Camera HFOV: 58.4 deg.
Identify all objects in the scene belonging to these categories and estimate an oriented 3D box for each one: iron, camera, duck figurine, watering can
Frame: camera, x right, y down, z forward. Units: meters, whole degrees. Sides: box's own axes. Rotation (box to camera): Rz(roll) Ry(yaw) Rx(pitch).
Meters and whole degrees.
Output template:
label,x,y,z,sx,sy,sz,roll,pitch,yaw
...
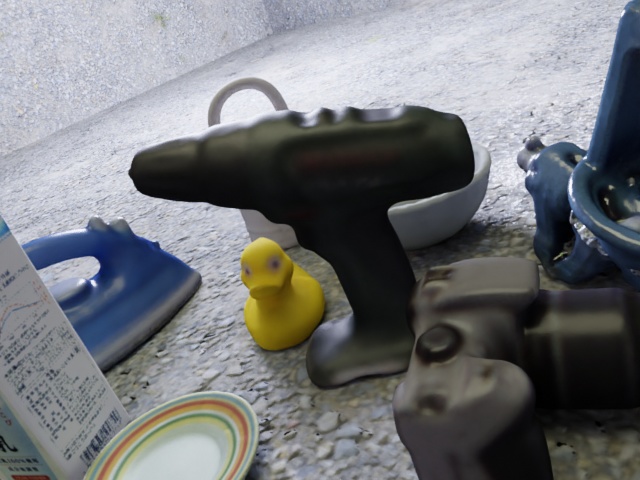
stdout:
label,x,y,z,sx,sy,sz,roll,pitch,yaw
iron,-0.249,0.051,0.572,0.259,0.142,0.118,-37,31,-32
camera,0.121,0.067,0.331,0.136,0.101,0.143,-7,28,24
duck figurine,-0.042,0.037,0.521,0.077,0.086,0.104,-15,26,9
watering can,-0.069,-0.096,0.676,0.101,0.194,0.172,-31,28,-22

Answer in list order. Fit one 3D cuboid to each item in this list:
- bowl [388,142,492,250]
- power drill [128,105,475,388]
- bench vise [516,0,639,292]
label,x,y,z,sx,sy,sz,roll,pitch,yaw
bowl,0.096,-0.037,0.585,0.167,0.075,0.167,-16,26,8
power drill,0.004,0.001,0.417,0.229,0.209,0.075,-16,26,8
bench vise,0.192,-0.051,0.376,0.122,0.220,0.206,-33,29,-26
